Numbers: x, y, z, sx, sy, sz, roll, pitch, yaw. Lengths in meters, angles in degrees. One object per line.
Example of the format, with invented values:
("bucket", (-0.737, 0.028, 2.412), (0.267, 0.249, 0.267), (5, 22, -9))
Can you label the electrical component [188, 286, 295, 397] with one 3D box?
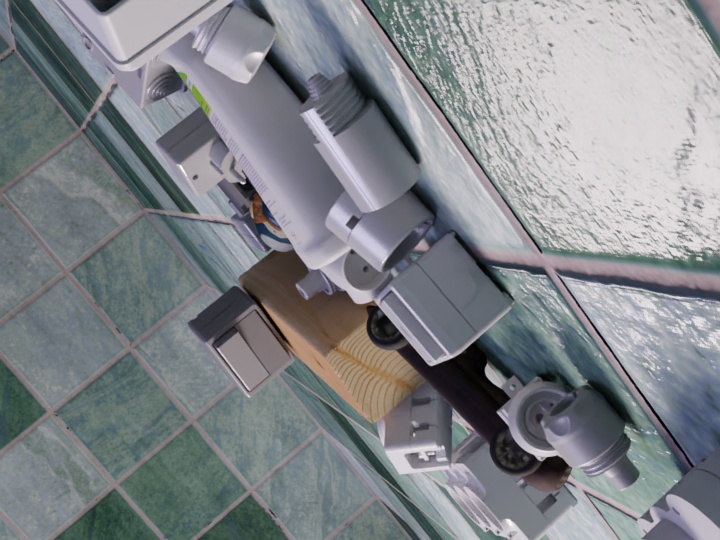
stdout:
("electrical component", (-0.109, 0.074, 1.033), (0.096, 0.062, 0.061), (57, 167, -30))

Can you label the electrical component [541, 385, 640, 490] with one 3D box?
("electrical component", (0.142, 0.104, 0.646), (0.062, 0.043, 0.043), (50, 170, -3))

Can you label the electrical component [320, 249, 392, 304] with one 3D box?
("electrical component", (0.000, 0.000, 0.870), (0.079, 0.044, 0.077), (55, 168, -26))

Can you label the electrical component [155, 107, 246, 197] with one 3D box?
("electrical component", (-0.107, -0.096, 0.874), (0.076, 0.083, 0.047), (43, 167, 33))

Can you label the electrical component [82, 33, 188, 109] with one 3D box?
("electrical component", (-0.179, -0.191, 0.864), (0.099, 0.048, 0.099), (48, 148, 14))

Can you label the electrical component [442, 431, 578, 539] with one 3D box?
("electrical component", (0.126, 0.196, 0.979), (0.089, 0.062, 0.150), (49, 169, 4))

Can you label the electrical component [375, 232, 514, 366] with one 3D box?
("electrical component", (0.049, 0.024, 0.705), (0.061, 0.061, 0.096), (50, 170, 3))

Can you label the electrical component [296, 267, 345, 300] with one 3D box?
("electrical component", (-0.026, 0.001, 0.930), (0.043, 0.062, 0.043), (50, 167, 16))

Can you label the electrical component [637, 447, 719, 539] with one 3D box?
("electrical component", (0.174, 0.144, 0.569), (0.052, 0.074, 0.138), (47, 169, 18))

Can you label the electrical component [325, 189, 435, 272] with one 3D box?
("electrical component", (0.014, -0.032, 0.680), (0.047, 0.055, 0.055), (44, 168, 12))

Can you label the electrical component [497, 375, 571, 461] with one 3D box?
("electrical component", (0.121, 0.098, 0.712), (0.066, 0.048, 0.055), (49, 177, 7))

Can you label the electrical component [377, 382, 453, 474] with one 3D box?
("electrical component", (0.050, 0.133, 0.970), (0.050, 0.056, 0.089), (61, -154, -46))

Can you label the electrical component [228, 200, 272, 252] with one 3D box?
("electrical component", (-0.107, -0.064, 1.084), (0.076, 0.047, 0.066), (53, 169, -17))

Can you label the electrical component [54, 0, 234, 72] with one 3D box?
("electrical component", (-0.117, -0.178, 0.563), (0.108, 0.109, 0.056), (47, 167, 18))

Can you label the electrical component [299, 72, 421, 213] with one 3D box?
("electrical component", (-0.004, -0.078, 0.620), (0.081, 0.043, 0.043), (54, 169, -20))

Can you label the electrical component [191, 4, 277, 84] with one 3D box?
("electrical component", (-0.088, -0.150, 0.684), (0.062, 0.043, 0.043), (30, 173, -10))
